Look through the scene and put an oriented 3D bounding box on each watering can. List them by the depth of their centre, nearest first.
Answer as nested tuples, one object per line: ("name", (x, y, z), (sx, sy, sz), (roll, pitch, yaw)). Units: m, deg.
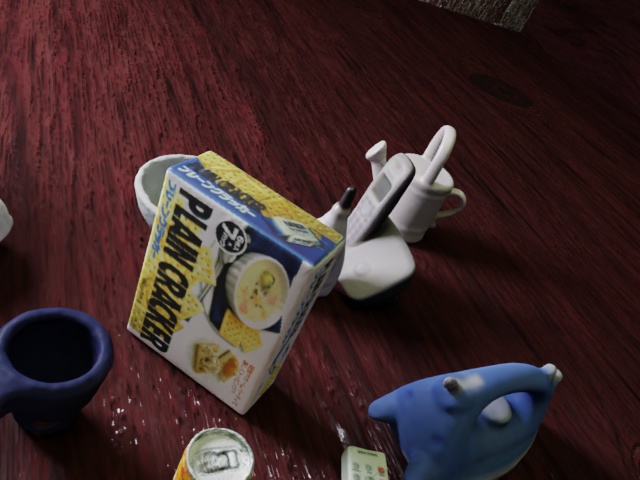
("watering can", (0.157, -0.099, 0.926), (0.173, 0.194, 0.100), (11, 37, -20))

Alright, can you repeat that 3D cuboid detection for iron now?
("iron", (0.190, 0.180, 0.628), (0.259, 0.141, 0.118), (-1, 42, -33))

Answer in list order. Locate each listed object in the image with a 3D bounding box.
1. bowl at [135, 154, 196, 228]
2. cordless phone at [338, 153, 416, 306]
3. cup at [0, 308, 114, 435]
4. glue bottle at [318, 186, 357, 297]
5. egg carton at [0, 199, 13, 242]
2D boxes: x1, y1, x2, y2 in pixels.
("bowl", (-0.160, -0.036, 0.746), (0.168, 0.074, 0.167), (17, 35, -12))
("cordless phone", (0.086, -0.014, 0.777), (0.094, 0.185, 0.147), (2, 41, -30))
("cup", (-0.232, 0.125, 0.471), (0.091, 0.095, 0.118), (31, 35, 7))
("glue bottle", (0.007, 0.003, 0.715), (0.078, 0.173, 0.037), (0, 42, -33))
("egg carton", (-0.390, -0.007, 0.566), (0.107, 0.069, 0.150), (27, 34, 1))
